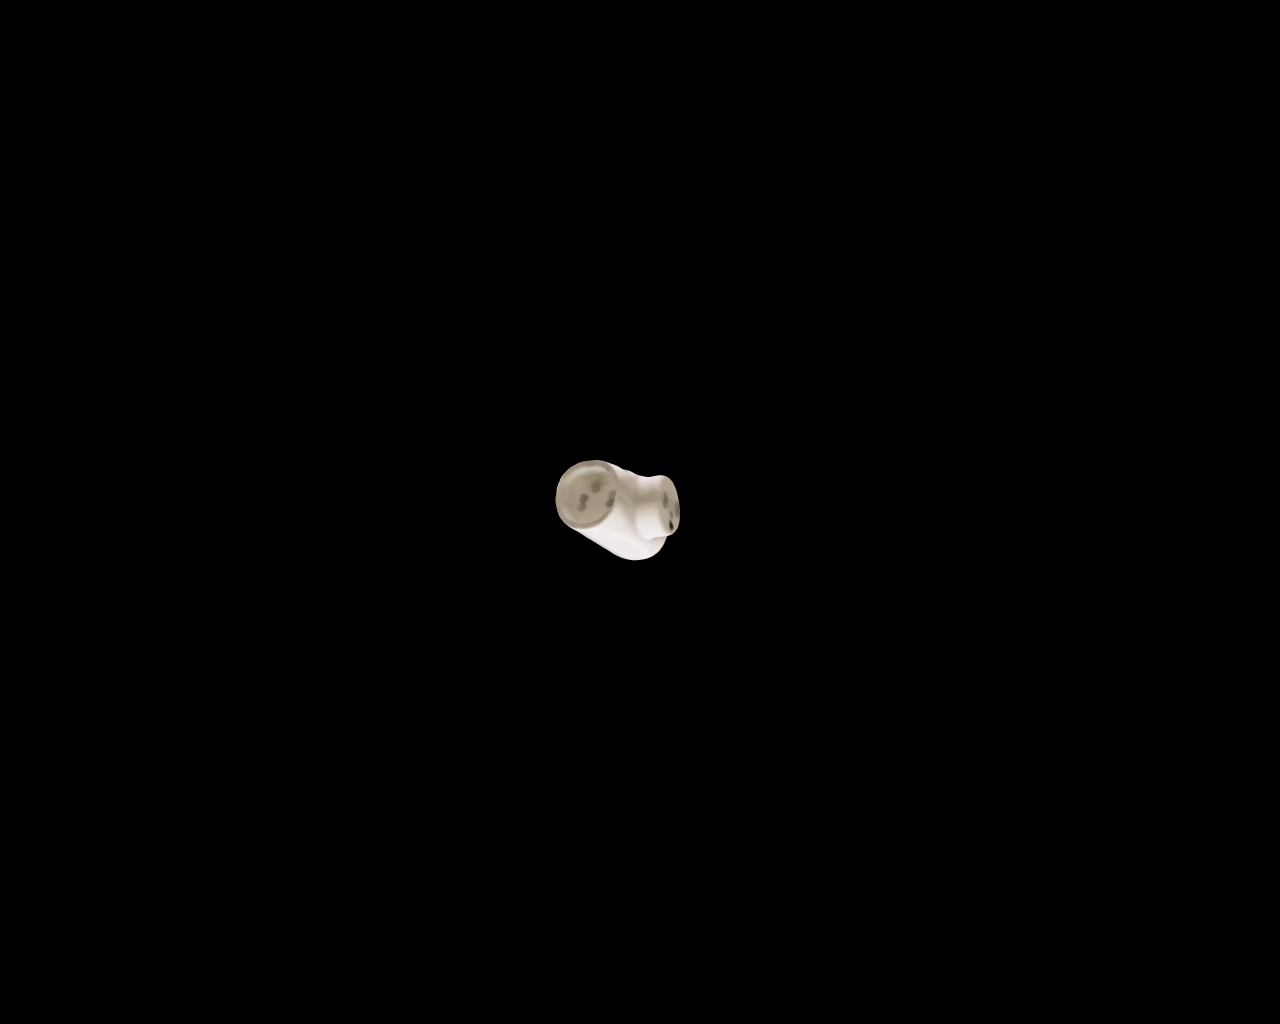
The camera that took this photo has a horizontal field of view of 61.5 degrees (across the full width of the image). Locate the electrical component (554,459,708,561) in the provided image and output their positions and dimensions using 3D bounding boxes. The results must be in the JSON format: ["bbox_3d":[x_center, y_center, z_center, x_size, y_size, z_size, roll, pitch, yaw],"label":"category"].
[{"bbox_3d":[0.001,-0.003,0.650,0.079,0.044,0.077,-8,-20,22],"label":"electrical component"}]
